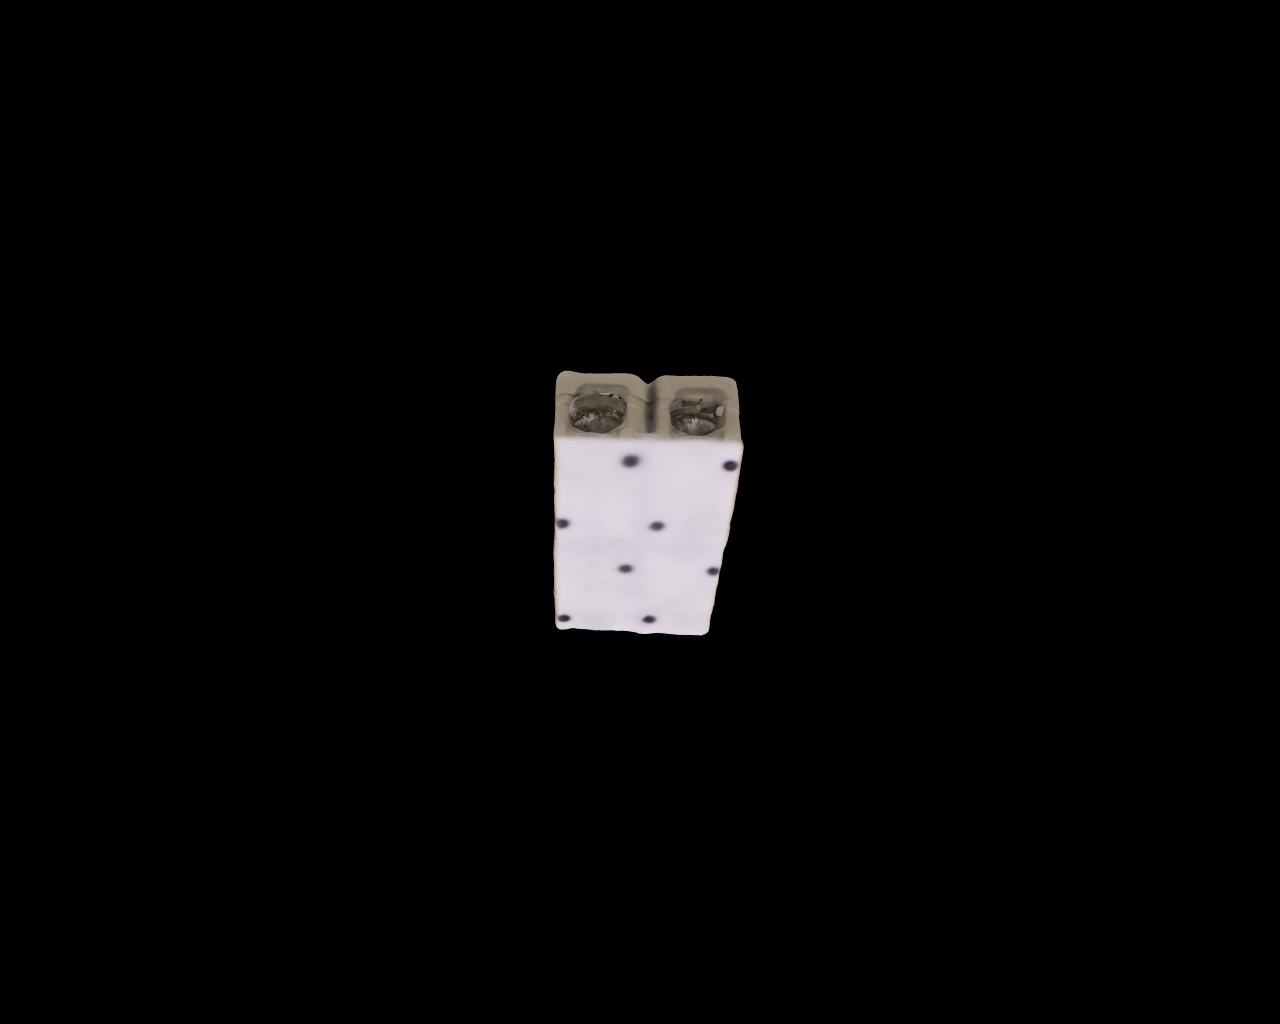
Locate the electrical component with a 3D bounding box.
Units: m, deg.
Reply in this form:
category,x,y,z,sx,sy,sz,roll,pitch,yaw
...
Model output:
category,x,y,z,sx,sy,sz,roll,pitch,yaw
electrical component,0.001,-0.003,0.650,0.105,0.060,0.186,2,-40,-2
